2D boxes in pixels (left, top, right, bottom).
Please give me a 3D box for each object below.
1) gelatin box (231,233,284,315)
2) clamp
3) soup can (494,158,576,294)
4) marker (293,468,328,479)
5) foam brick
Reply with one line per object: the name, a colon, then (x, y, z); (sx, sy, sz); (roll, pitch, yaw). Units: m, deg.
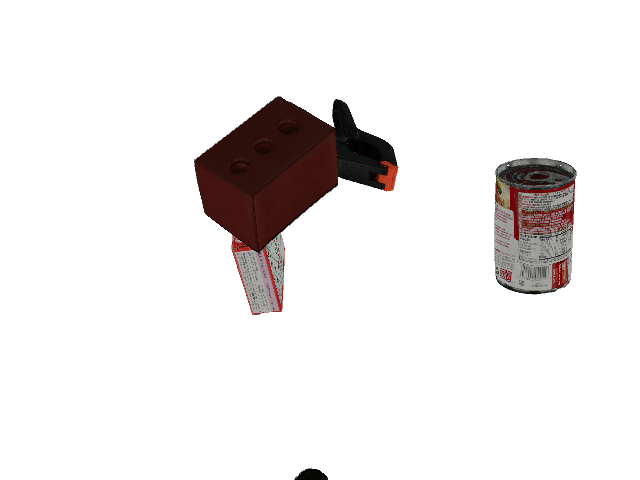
gelatin box: (-0.052, 0.007, 0.901); (0.030, 0.073, 0.089); (-6, -42, 7)
clamp: (0.012, -0.101, 1.125); (0.120, 0.039, 0.172); (-16, 36, -24)
soup can: (0.186, -0.012, 0.928); (0.068, 0.102, 0.068); (-3, 24, 1)
marker: (-0.031, 0.135, 0.480); (0.020, 0.020, 0.120); (0, 17, 33)
foam brick: (-0.033, -0.043, 0.677); (0.053, 0.051, 0.078); (33, 60, 27)
